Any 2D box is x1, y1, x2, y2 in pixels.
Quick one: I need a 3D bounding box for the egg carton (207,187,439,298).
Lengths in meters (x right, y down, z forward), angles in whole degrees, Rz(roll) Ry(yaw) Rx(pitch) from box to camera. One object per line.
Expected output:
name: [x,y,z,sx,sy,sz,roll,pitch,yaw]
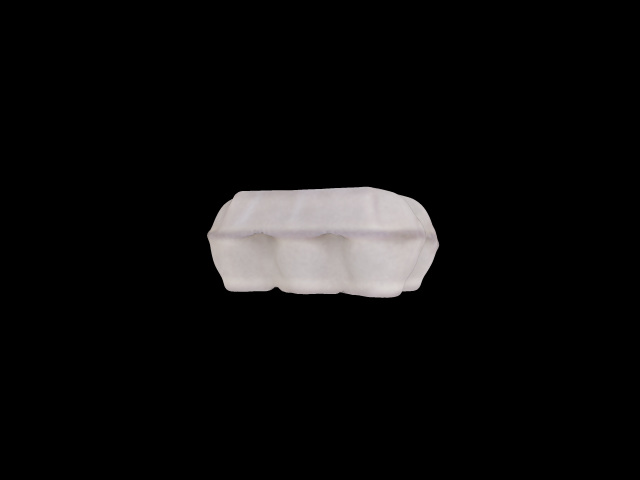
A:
egg carton: [0.004,0.001,0.400,0.150,0.069,0.107,0,0,21]
